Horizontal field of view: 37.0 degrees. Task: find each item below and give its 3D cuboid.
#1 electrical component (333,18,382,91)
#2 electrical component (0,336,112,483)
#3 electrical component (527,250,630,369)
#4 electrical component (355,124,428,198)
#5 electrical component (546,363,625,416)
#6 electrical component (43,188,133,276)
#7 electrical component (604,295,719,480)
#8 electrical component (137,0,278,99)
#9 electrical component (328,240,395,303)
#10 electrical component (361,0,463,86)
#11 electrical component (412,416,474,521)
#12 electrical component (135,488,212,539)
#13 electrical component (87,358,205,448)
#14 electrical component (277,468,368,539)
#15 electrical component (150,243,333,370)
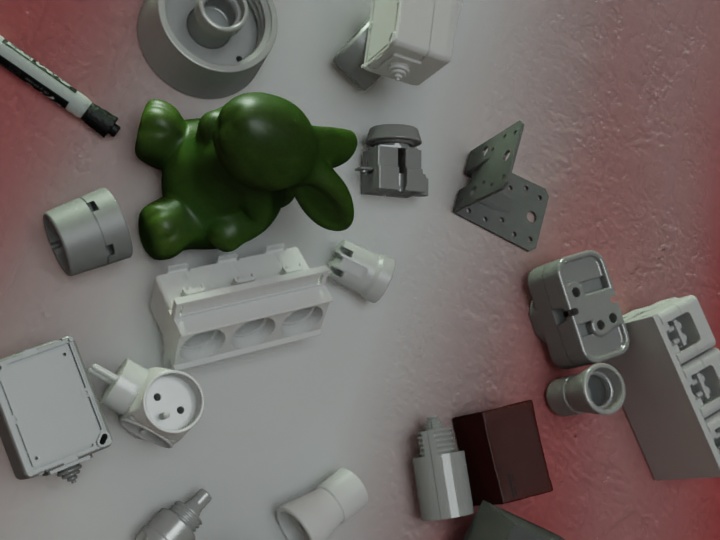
[{"bbox_3d":[0.044,-0.205,0.944,0.074,0.052,0.138,43,65,-11],"label":"electrical component"},{"bbox_3d":[-0.217,0.102,0.743,0.062,0.061,0.096,-20,88,-28],"label":"electrical component"},{"bbox_3d":[0.190,0.037,0.954,0.054,0.059,0.095,-14,84,-27],"label":"electrical component"},{"bbox_3d":[0.028,-0.093,0.915,0.066,0.048,0.055,3,84,-24],"label":"electrical component"},{"bbox_3d":[0.193,0.107,0.936,0.044,0.065,0.044,7,75,-25],"label":"electrical component"},{"bbox_3d":[-0.200,-0.027,0.786,0.047,0.055,0.055,-23,89,-24],"label":"electrical component"},{"bbox_3d":[0.286,0.106,0.966,0.062,0.089,0.150,-23,88,-28],"label":"electrical component"},{"bbox_3d":[-0.118,-0.198,0.861,0.108,0.060,0.108,6,76,-24],"label":"electrical component"},{"bbox_3d":[0.000,0.000,0.884,0.046,0.040,0.040,26,68,-13],"label":"electrical component"},{"bbox_3d":[0.044,-0.195,0.876,0.061,0.062,0.096,14,73,-22],"label":"electrical component"},{"bbox_3d":[0.065,0.160,0.875,0.043,0.043,0.081,-4,80,-26],"label":"electrical component"},{"bbox_3d":[-0.132,0.184,0.780,0.035,0.035,0.061,48,61,-8],"label":"electrical component"},{"bbox_3d":[-0.158,0.089,0.766,0.079,0.077,0.044,32,67,-15],"label":"electrical component"},{"bbox_3d":[-0.026,0.183,0.828,0.065,0.044,0.044,-32,93,-33],"label":"electrical component"},{"bbox_3d":[-0.092,0.026,0.816,0.121,0.078,0.063,-13,55,-27],"label":"electrical component"}]
